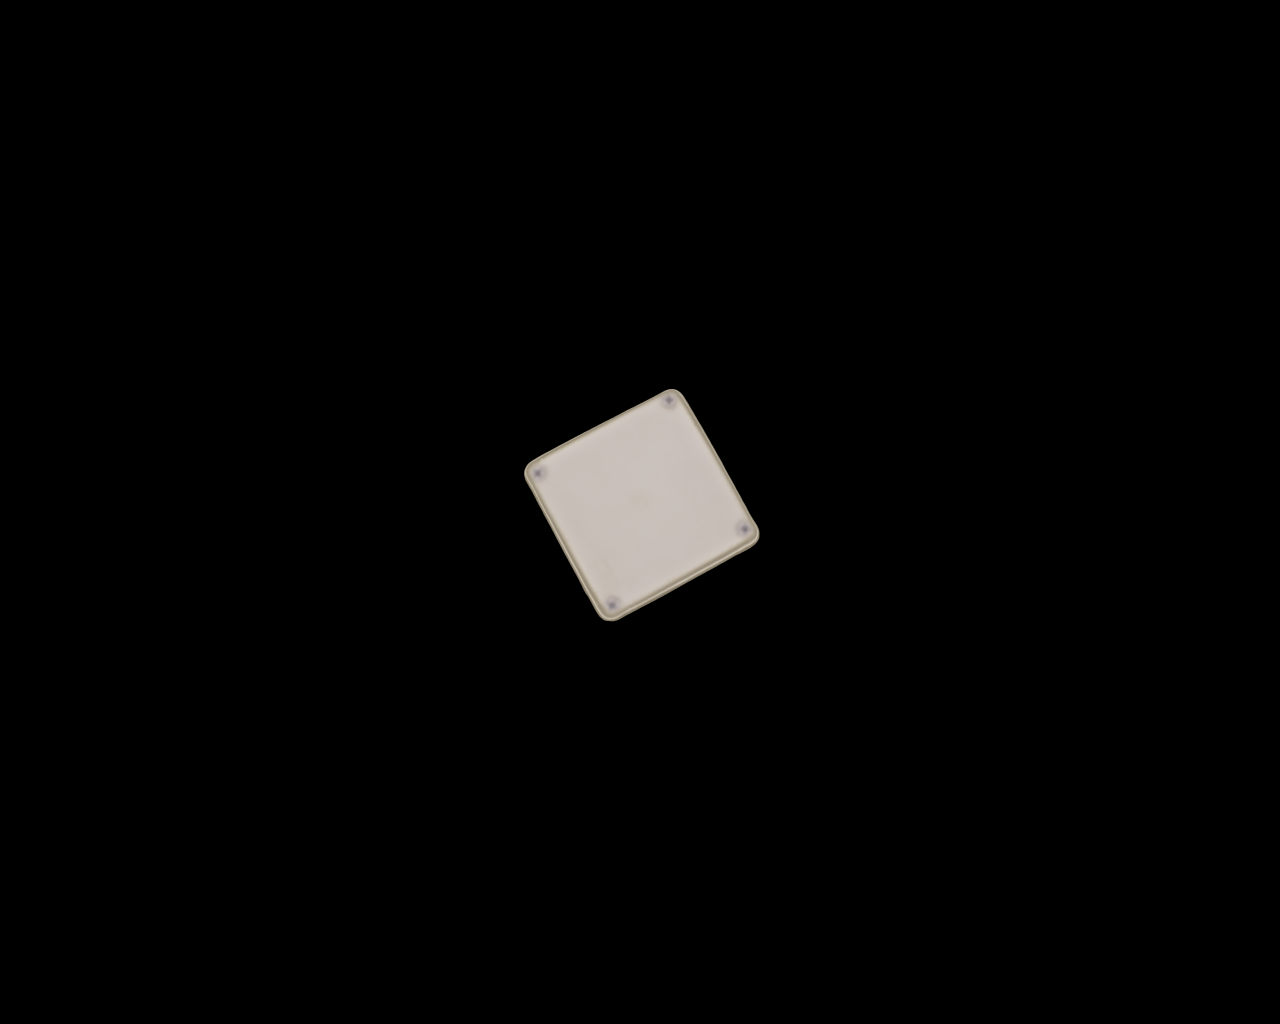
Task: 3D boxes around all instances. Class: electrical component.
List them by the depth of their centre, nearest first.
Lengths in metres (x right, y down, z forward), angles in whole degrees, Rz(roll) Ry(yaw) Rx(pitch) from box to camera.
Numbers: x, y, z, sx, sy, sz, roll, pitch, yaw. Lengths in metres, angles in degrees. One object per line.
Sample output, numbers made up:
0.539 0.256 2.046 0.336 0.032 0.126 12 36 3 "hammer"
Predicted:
0.001 -0.003 0.650 0.109 0.108 0.056 -28 -7 -4 "electrical component"
